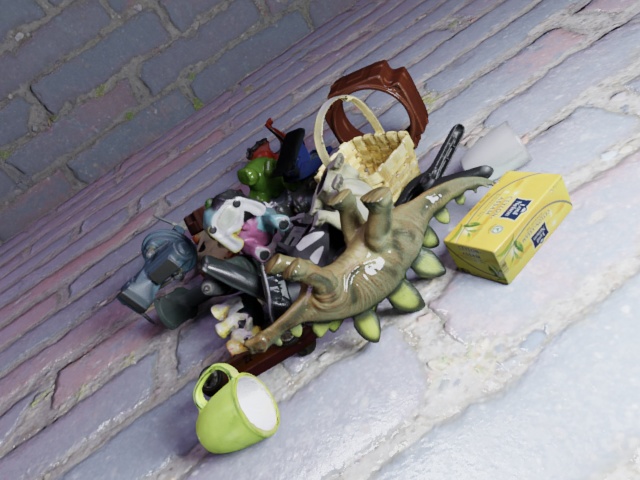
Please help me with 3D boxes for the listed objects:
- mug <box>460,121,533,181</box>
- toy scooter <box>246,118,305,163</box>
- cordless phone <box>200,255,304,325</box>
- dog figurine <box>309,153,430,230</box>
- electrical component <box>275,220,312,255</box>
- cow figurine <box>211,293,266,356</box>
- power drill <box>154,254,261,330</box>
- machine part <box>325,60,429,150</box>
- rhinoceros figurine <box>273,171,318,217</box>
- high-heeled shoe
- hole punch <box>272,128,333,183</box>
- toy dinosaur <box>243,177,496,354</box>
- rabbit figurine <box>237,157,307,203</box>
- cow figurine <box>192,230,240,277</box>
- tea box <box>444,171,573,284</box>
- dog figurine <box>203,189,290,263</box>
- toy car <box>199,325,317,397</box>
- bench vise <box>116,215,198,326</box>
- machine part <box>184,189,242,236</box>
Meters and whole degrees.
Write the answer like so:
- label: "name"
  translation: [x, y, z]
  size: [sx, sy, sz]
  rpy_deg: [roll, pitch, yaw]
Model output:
- label: "mug"
  translation: [0.302, -0.154, 0.950]
  size: [0.107, 0.080, 0.110]
  rpy_deg: [-33, 33, 22]
- label: "toy scooter"
  translation: [-0.141, -0.263, 1.522]
  size: [0.184, 0.135, 0.075]
  rpy_deg: [-38, 30, -5]
- label: "cordless phone"
  translation: [-0.111, 0.084, 0.895]
  size: [0.088, 0.184, 0.147]
  rpy_deg: [-57, 23, 17]
- label: "dog figurine"
  translation: [0.090, -0.056, 0.937]
  size: [0.172, 0.190, 0.121]
  rpy_deg: [-89, 24, -53]
- label: "electrical component"
  translation: [-0.047, 0.023, 1.043]
  size: [0.075, 0.047, 0.119]
  rpy_deg: [14, 67, 49]
- label: "cow figurine"
  translation: [-0.130, 0.150, 0.944]
  size: [0.098, 0.068, 0.167]
  rpy_deg: [-32, 27, -6]
- label: "power drill"
  translation: [-0.223, 0.095, 1.043]
  size: [0.207, 0.086, 0.232]
  rpy_deg: [-36, -1, 23]
- label: "machine part"
  translation: [0.124, -0.279, 1.200]
  size: [0.201, 0.201, 0.087]
  rpy_deg: [-14, 38, 32]
- label: "rhinoceros figurine"
  translation: [-0.032, -0.105, 1.229]
  size: [0.112, 0.073, 0.190]
  rpy_deg: [7, 48, 49]
- label: "high-heeled shoe"
  translation: [0.037, -0.002, 0.963]
  size: [0.249, 0.086, 0.145]
  rpy_deg: [-25, 32, -33]
- label: "hole punch"
  translation: [-0.042, -0.181, 1.225]
  size: [0.142, 0.092, 0.115]
  rpy_deg: [10, 78, 63]
- label: "toy dinosaur"
  translation: [0.086, 0.018, 0.782]
  size: [0.471, 0.198, 0.105]
  rpy_deg: [-40, 28, -11]
- label: "rabbit figurine"
  translation: [-0.092, -0.154, 1.353]
  size: [0.170, 0.121, 0.159]
  rpy_deg: [8, 38, 34]
- label: "cow figurine"
  translation: [-0.232, 0.026, 1.228]
  size: [0.127, 0.085, 0.195]
  rpy_deg: [-35, 27, 11]
- label: "tea box"
  translation: [0.276, -0.023, 0.787]
  size: [0.169, 0.068, 0.098]
  rpy_deg: [-44, 29, -20]
- label: "dog figurine"
  translation: [-0.160, -0.038, 1.087]
  size: [0.108, 0.191, 0.219]
  rpy_deg: [-64, 25, 1]
- label: "toy car"
  translation: [-0.094, 0.180, 0.827]
  size: [0.202, 0.089, 0.053]
  rpy_deg: [-33, 58, 6]
- label: "bench vise"
  translation: [-0.347, 0.046, 1.177]
  size: [0.223, 0.129, 0.241]
  rpy_deg: [-48, 20, 29]
- label: "machine part"
  translation: [-0.260, -0.070, 1.359]
  size: [0.179, 0.056, 0.179]
  rpy_deg: [-28, 4, 2]
